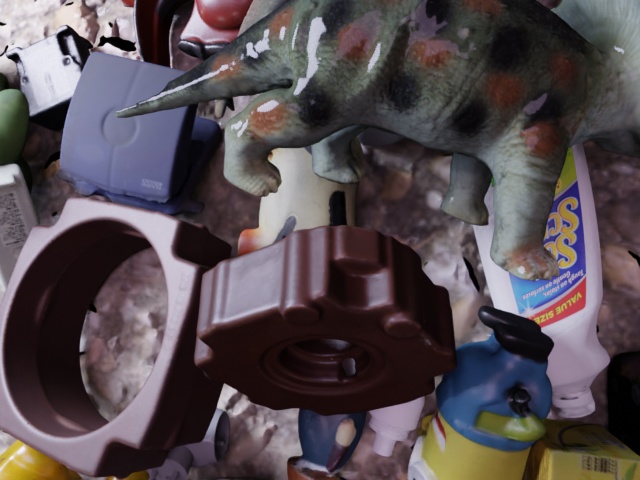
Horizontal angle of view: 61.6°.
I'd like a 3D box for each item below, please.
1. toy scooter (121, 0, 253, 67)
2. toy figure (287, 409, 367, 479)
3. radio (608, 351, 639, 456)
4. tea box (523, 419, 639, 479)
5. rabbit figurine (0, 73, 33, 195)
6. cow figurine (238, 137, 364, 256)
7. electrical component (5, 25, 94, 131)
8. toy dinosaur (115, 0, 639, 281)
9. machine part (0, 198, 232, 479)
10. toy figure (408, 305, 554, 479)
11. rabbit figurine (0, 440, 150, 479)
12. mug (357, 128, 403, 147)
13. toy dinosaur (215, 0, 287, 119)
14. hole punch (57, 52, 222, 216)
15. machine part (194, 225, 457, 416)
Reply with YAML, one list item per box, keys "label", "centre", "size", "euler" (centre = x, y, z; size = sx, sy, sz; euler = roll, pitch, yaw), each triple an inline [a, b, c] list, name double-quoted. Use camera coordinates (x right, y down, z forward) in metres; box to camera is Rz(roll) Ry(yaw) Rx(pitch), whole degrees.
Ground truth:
- label: "toy scooter"
  centre: [-0.118, -0.202, 0.498]
  size: [0.184, 0.075, 0.135]
  euler: [11, 87, 12]
- label: "toy figure"
  centre: [0.002, 0.183, 0.457]
  size: [0.058, 0.064, 0.154]
  euler: [14, 87, 2]
- label: "radio"
  centre: [0.298, 0.199, 0.404]
  size: [0.131, 0.073, 0.229]
  euler: [1, 85, 8]
- label: "tea box"
  centre: [0.192, 0.233, 0.407]
  size: [0.068, 0.098, 0.169]
  euler: [5, 89, 9]
- label: "rabbit figurine"
  centre: [-0.321, -0.102, 0.500]
  size: [0.159, 0.121, 0.170]
  euler: [-8, 114, 49]
- label: "cow figurine"
  centre: [-0.001, -0.001, 0.464]
  size: [0.127, 0.085, 0.194]
  euler: [5, 86, 15]
- label: "electrical component"
  centre: [-0.250, -0.138, 0.528]
  size: [0.075, 0.047, 0.119]
  euler: [-18, 82, 8]
- label: "toy dinosaur"
  centre: [0.064, -0.103, 0.337]
  size: [0.405, 0.131, 0.192]
  euler: [15, 112, -1]
- label: "machine part"
  centre: [-0.171, 0.074, 0.452]
  size: [0.201, 0.087, 0.201]
  euler: [11, 77, 27]
- label: "toy figure"
  centre: [0.126, 0.143, 0.410]
  size: [0.089, 0.082, 0.180]
  euler: [24, 110, 17]
- label: "rabbit figurine"
  centre: [-0.224, 0.254, 0.476]
  size: [0.162, 0.122, 0.173]
  euler: [-39, 97, -1]
- label: "mug"
  centre: [0.058, -0.131, 0.449]
  size: [0.110, 0.107, 0.080]
  euler: [-13, 86, 11]
- label: "toy dinosaur"
  centre: [0.072, -0.285, 0.409]
  size: [0.471, 0.105, 0.199]
  euler: [-43, 45, 13]
- label: "hole punch"
  centre: [-0.159, -0.092, 0.470]
  size: [0.142, 0.092, 0.116]
  euler: [16, 65, 6]
- label: "machine part"
  centre: [0.004, 0.066, 0.366]
  size: [0.179, 0.179, 0.056]
  euler: [-5, 51, 8]
